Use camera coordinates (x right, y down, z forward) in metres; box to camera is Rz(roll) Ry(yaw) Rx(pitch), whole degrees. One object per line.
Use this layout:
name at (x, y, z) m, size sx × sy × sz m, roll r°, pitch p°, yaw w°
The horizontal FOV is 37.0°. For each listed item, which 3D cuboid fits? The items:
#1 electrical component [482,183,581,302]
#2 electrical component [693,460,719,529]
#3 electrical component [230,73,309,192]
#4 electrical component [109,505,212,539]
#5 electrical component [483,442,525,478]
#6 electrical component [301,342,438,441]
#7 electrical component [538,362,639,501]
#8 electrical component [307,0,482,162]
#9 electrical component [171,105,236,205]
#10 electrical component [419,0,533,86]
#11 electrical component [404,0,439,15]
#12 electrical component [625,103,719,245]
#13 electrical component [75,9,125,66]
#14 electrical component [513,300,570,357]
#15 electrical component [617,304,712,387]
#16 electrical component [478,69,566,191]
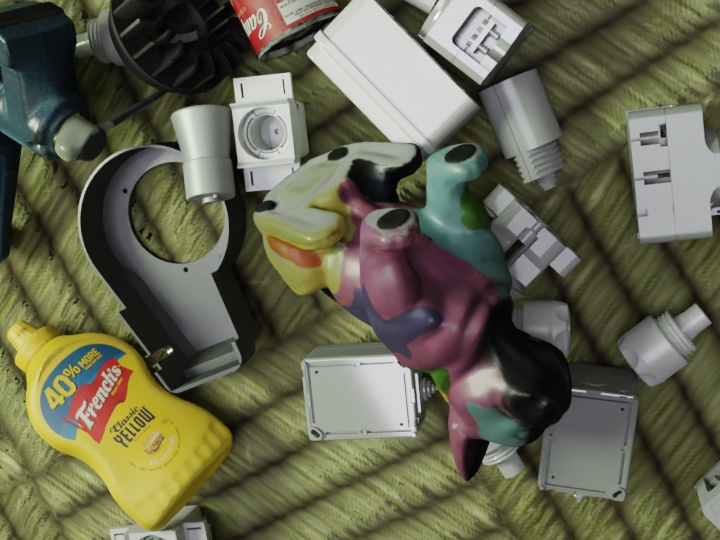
electrical component at (0.108, -0.014, 0.760) m, size 0.078 × 0.058 × 0.057 m, roll 43°, pitch 102°, yaw 2°
electrical component at (0.319, 0.140, 0.740) m, size 0.089 × 0.062 × 0.150 m, roll 44°, pitch 105°, yaw 2°
electrical component at (-0.063, -0.100, 0.777) m, size 0.042 × 0.064 × 0.081 m, roll -4°, pitch 99°, yaw 9°
electrical component at (-0.145, 0.254, 0.853) m, size 0.079 × 0.063 × 0.121 m, roll -7°, pitch 98°, yaw 13°
electrical component at (0.098, 0.124, 0.792) m, size 0.048 × 0.048 × 0.062 m, roll -31°, pitch 99°, yaw 15°
electrical component at (0.011, 0.087, 0.794) m, size 0.096 × 0.061 × 0.061 m, roll -4°, pitch 98°, yaw 12°
electrical component at (0.163, 0.119, 0.772) m, size 0.062 × 0.061 × 0.096 m, roll 6°, pitch 108°, yaw 11°
electrical component at (0.025, -0.132, 0.747) m, size 0.057 × 0.078 × 0.113 m, roll -44°, pitch 89°, yaw 12°
electrical component at (-0.108, -0.079, 0.758) m, size 0.044 × 0.044 × 0.065 m, roll -9°, pitch 83°, yaw 13°
electrical component at (0.078, -0.161, 0.724) m, size 0.056 × 0.089 × 0.050 m, roll 38°, pitch 104°, yaw 3°
electrical component at (0.049, -0.228, 0.740) m, size 0.056 × 0.050 × 0.089 m, roll 31°, pitch 104°, yaw 5°
electrical component at (0.214, -0.067, 0.733) m, size 0.056 × 0.050 × 0.089 m, roll -6°, pitch 98°, yaw 13°
electrical component at (-0.183, -0.173, 0.800) m, size 0.062 × 0.043 × 0.043 m, roll -11°, pitch 97°, yaw 15°
electrical component at (0.120, 0.043, 0.774) m, size 0.062 × 0.043 × 0.043 m, roll 0°, pitch 99°, yaw 13°
electrical component at (0.216, 0.049, 0.755) m, size 0.062 × 0.043 × 0.043 m, roll -39°, pitch 90°, yaw 14°
electrical component at (0.118, -0.095, 0.751) m, size 0.043 × 0.043 × 0.081 m, roll -22°, pitch 94°, yaw 14°
